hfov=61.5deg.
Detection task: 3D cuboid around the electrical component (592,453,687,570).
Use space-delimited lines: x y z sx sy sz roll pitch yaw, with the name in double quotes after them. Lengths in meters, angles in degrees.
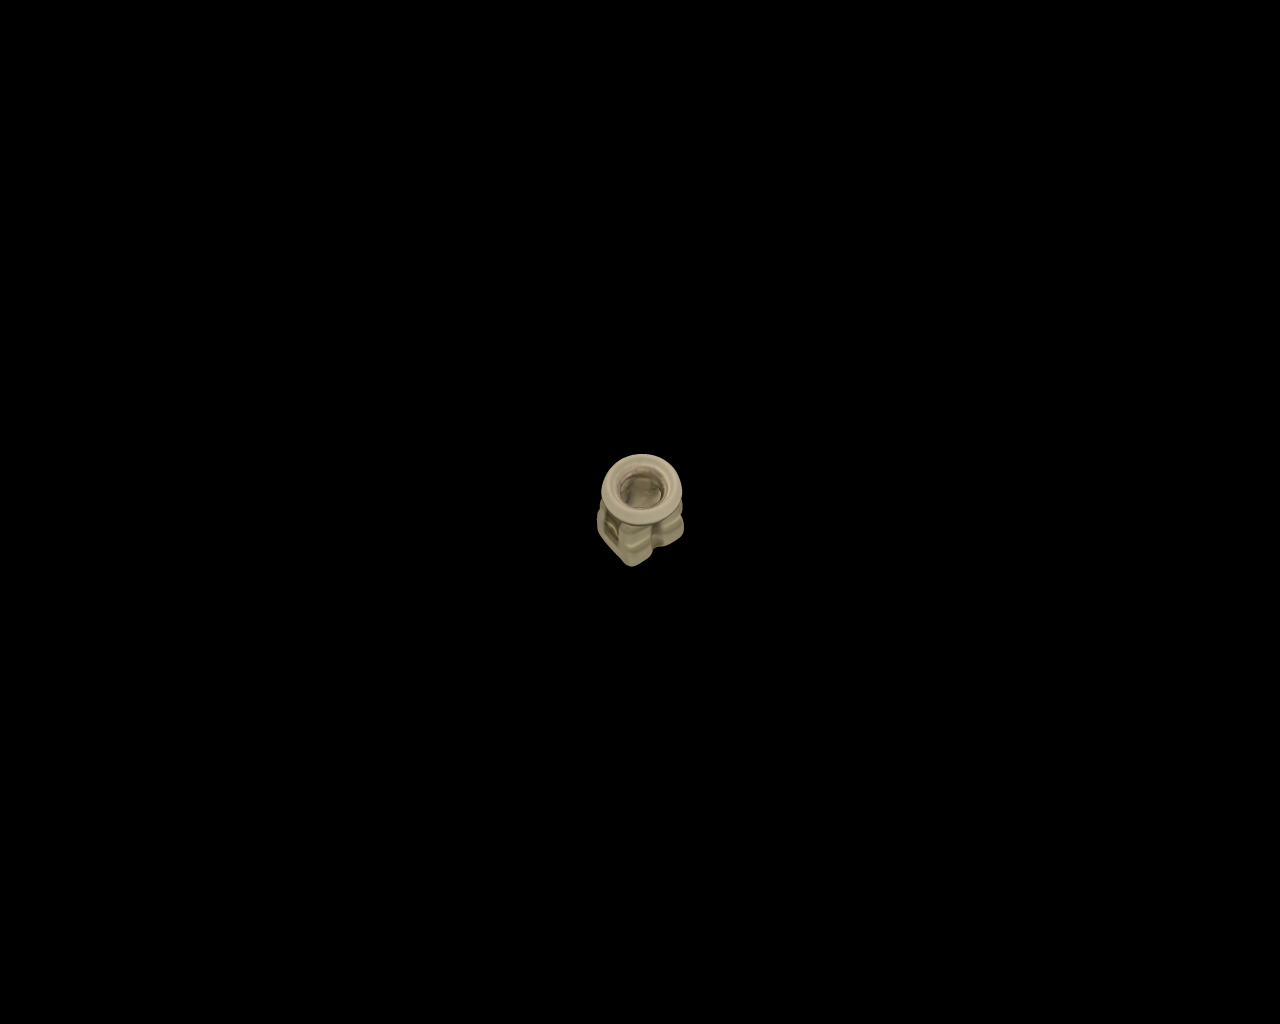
0.001 -0.003 0.650 0.066 0.048 0.055 -33 -29 -21 "electrical component"
